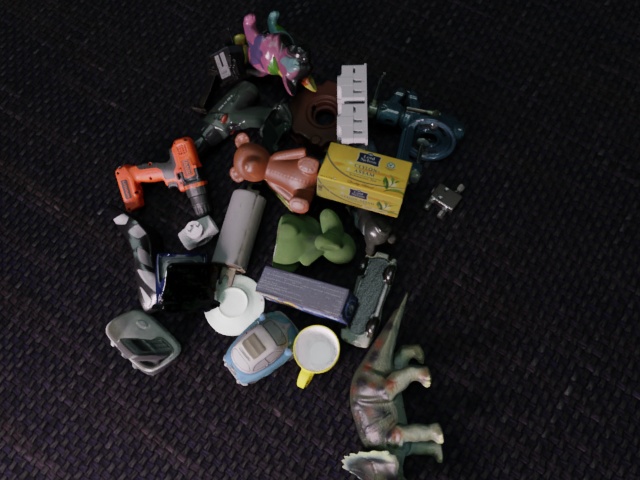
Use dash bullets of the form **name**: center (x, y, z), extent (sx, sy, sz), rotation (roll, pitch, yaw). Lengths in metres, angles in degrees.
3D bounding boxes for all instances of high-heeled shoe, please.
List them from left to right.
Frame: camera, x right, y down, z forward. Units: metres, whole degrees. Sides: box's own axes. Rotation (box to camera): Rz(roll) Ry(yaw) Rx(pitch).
- **high-heeled shoe**: center (-0.398, 0.040, 1.155), extent (0.249, 0.086, 0.145), rotation (35, 86, 16)

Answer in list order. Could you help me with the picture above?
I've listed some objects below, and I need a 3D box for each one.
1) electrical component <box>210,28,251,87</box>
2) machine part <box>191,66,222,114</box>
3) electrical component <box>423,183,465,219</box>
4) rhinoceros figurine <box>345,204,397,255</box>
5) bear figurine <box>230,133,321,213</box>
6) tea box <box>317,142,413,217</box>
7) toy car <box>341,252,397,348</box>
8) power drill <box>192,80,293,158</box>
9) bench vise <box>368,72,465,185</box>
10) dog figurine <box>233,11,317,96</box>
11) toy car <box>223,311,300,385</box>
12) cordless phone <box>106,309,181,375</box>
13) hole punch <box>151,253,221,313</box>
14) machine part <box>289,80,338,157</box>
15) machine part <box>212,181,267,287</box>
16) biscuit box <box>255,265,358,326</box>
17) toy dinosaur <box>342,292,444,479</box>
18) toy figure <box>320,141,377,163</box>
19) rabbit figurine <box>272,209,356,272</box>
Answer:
- **electrical component**: center (-0.208, -0.416, 1.219), extent (0.048, 0.075, 0.119), rotation (-29, 110, -41)
- **machine part**: center (-0.263, -0.365, 1.280), extent (0.039, 0.084, 0.139), rotation (23, 83, -12)
- **electrical component**: center (0.272, -0.092, 1.167), extent (0.063, 0.021, 0.094), rotation (37, 79, 15)
- **rhinoceros figurine**: center (0.089, -0.058, 1.123), extent (0.073, 0.112, 0.190), rotation (-29, 52, 0)
- **bear figurine**: center (-0.097, -0.143, 1.096), extent (0.196, 0.132, 0.120), rotation (18, 107, 1)
- **tea box**: center (0.087, -0.119, 1.056), extent (0.170, 0.068, 0.098), rotation (14, 60, 7)
- **toy car**: center (0.099, 0.118, 1.097), extent (0.074, 0.056, 0.201), rotation (15, 73, 16)
- **power drill**: center (-0.176, -0.253, 1.211), extent (0.208, 0.085, 0.232), rotation (15, 66, 38)
- **bench vise**: center (0.197, -0.222, 1.155), extent (0.224, 0.128, 0.240), rotation (23, 55, -8)
- **dog figurine**: center (-0.101, -0.401, 1.228), extent (0.108, 0.191, 0.219), rotation (-20, 72, -42)
- **toy car**: center (-0.119, 0.209, 1.062), extent (0.162, 0.102, 0.109), rotation (-36, 72, -9)
- **cordless phone**: center (-0.366, 0.195, 1.044), extent (0.147, 0.184, 0.089), rotation (39, 84, 15)
- **hole punch**: center (-0.276, 0.084, 1.093), extent (0.092, 0.142, 0.115), rotation (36, 119, 50)
- **machine part**: center (0.012, -0.281, 1.234), extent (0.179, 0.056, 0.179), rotation (-2, 70, 4)
- **machine part**: center (-0.174, -0.019, 1.153), extent (0.079, 0.079, 0.243), rotation (11, 74, 8)
- **biscuit box**: center (-0.027, 0.111, 1.079), extent (0.203, 0.059, 0.063), rotation (14, 73, 28)
- **toy dinosaur**: center (0.120, 0.310, 1.006), extent (0.192, 0.131, 0.405), rotation (-10, 65, 1)
- **toy figure**: center (0.053, -0.172, 1.194), extent (0.154, 0.057, 0.064), rotation (-20, 66, 4)
- **rabbit figurine**: center (-0.002, -0.003, 1.109), extent (0.170, 0.159, 0.121), rotation (10, 63, -8)
